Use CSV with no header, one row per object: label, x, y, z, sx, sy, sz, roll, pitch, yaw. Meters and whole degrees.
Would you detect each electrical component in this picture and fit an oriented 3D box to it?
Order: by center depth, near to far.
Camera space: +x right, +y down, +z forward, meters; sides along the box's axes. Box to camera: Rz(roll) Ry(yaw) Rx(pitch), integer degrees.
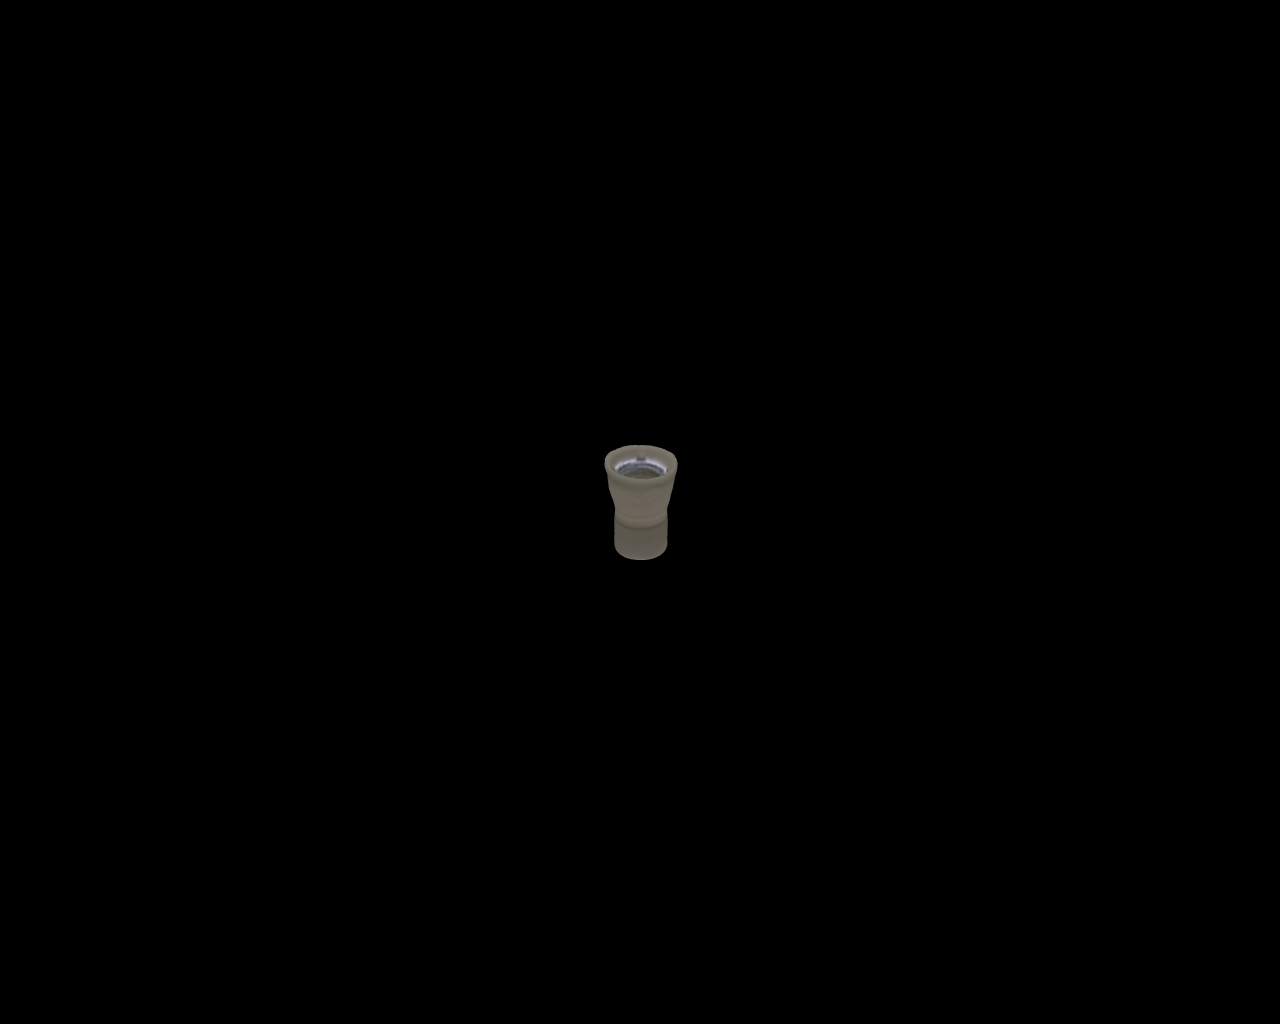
electrical component,0.001,-0.003,0.650,0.044,0.065,0.044,0,31,0
